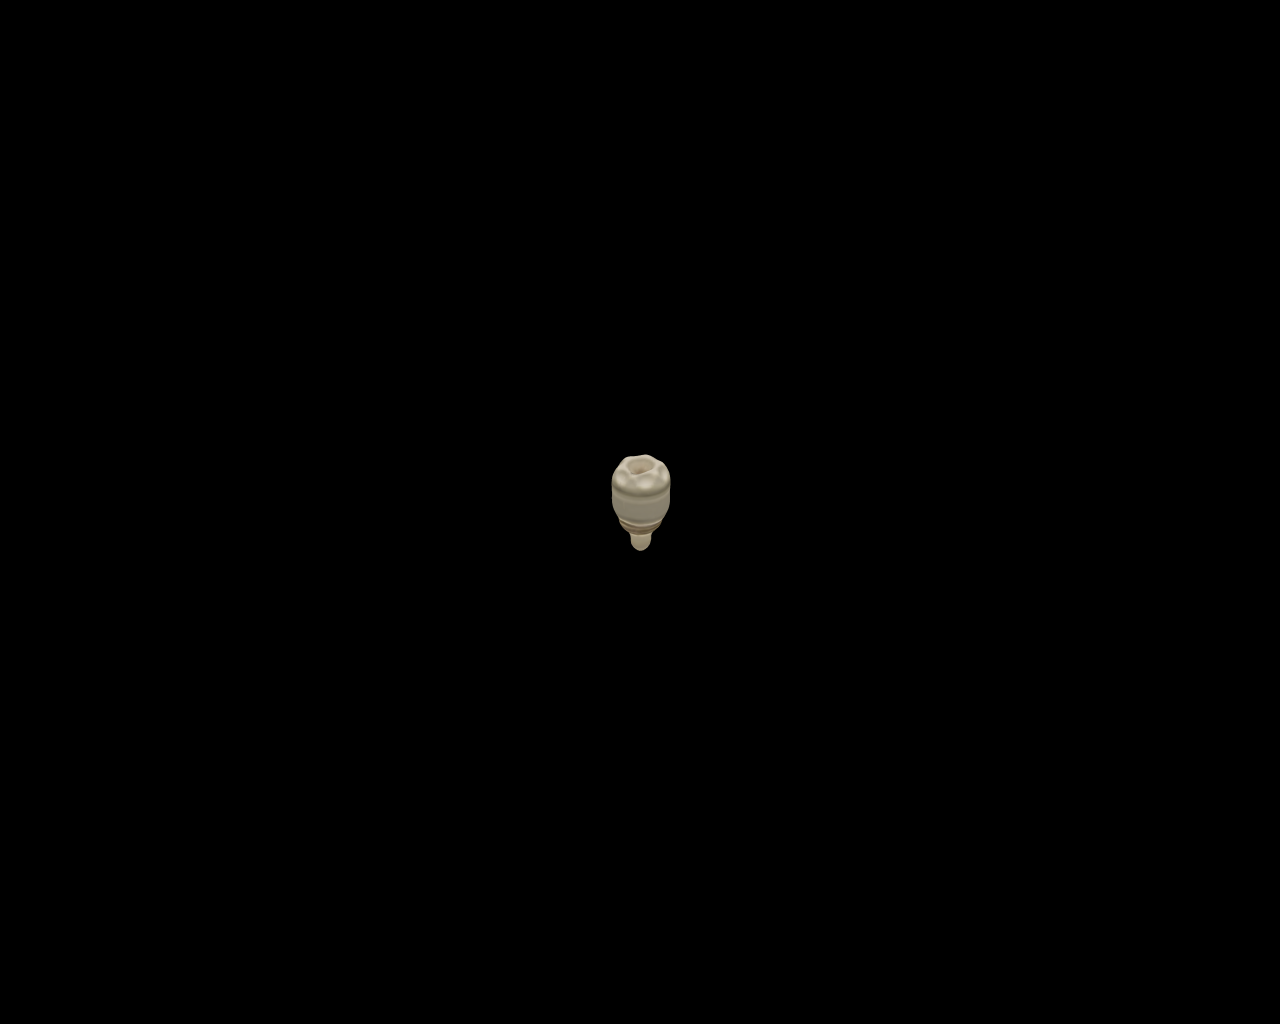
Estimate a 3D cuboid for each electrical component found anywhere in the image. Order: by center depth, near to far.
[{"bbox_3d":[0.001,-0.003,0.650,0.035,0.061,0.035,0,32,0],"label":"electrical component"}]
